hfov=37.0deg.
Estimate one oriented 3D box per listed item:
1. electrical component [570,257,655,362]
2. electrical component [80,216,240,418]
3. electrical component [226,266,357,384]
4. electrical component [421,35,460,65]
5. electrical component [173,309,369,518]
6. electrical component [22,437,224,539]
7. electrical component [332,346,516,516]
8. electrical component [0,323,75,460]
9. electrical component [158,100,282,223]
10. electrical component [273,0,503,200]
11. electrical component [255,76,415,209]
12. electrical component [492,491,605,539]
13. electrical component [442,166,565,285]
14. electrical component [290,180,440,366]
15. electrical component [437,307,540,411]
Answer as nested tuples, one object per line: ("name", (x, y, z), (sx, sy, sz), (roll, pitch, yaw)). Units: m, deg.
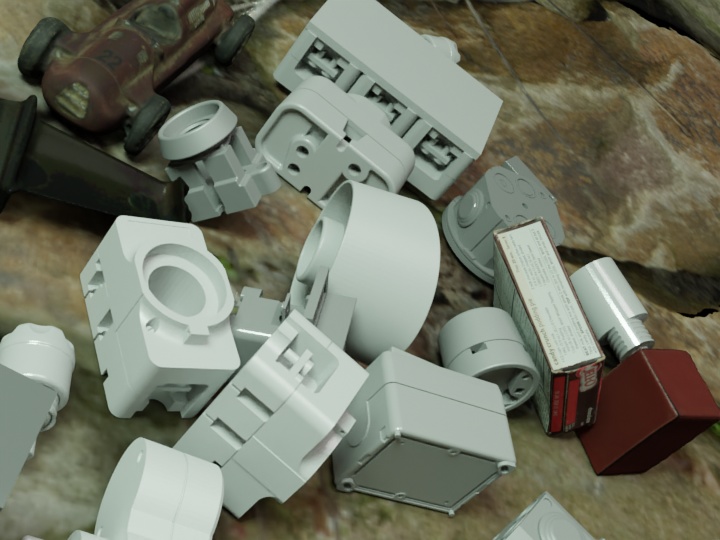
("electrical component", (0.189, 0.036, 0.793), (0.043, 0.043, 0.081), (-4, 57, -44))
("electrical component", (-0.100, 0.021, 0.540), (0.050, 0.055, 0.089), (6, 50, -38))
("electrical component", (-0.038, 0.039, 0.565), (0.064, 0.081, 0.042), (10, 39, 4))
("electrical component", (0.051, -0.177, 0.885), (0.061, 0.035, 0.035), (1, 53, -38))
("electrical component", (-0.042, 0.072, 0.514), (0.056, 0.089, 0.050), (41, 37, -2))
("electrical component", (-0.104, 0.128, 0.435), (0.074, 0.052, 0.138), (25, 41, -22))
("electrical component", (0.038, 0.089, 0.592), (0.096, 0.061, 0.061), (19, 43, -27))
("electrical component", (-0.148, 0.056, 0.482), (0.035, 0.035, 0.061), (20, 45, -27))
("electrical component", (-0.086, -0.064, 0.626), (0.055, 0.066, 0.048), (64, 27, -30))
("electrical component", (0.021, -0.130, 0.789), (0.150, 0.061, 0.089), (37, 38, -8))
("electrical component", (-0.014, -0.080, 0.717), (0.095, 0.053, 0.059), (39, 37, -5))
("electrical component", (0.089, 0.158, 0.557), (0.051, 0.080, 0.080), (45, 37, 12))
("electrical component", (0.104, -0.031, 0.776), (0.080, 0.051, 0.080), (24, 41, -23))
("electrical component", (0.000, 0.000, 0.617), (0.064, 0.099, 0.099), (23, 41, -15))
("electrical component", (0.078, 0.056, 0.667), (0.055, 0.055, 0.047), (15, 42, -32))
